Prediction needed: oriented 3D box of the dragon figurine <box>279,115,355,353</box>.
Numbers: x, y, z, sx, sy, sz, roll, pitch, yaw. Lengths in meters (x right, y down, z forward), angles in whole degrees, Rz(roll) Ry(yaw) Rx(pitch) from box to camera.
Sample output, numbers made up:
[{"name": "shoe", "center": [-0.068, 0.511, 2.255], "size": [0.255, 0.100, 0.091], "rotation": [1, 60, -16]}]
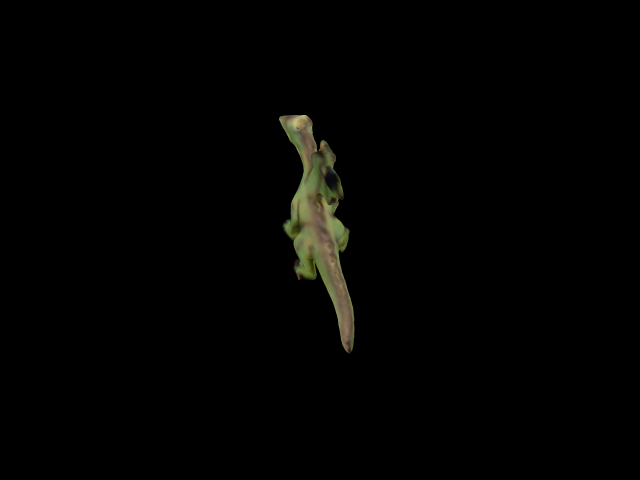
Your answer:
[{"name": "dragon figurine", "center": [0.003, -0.043, 0.850], "size": [0.122, 0.419, 0.237], "rotation": [-15, -31, -8]}]
